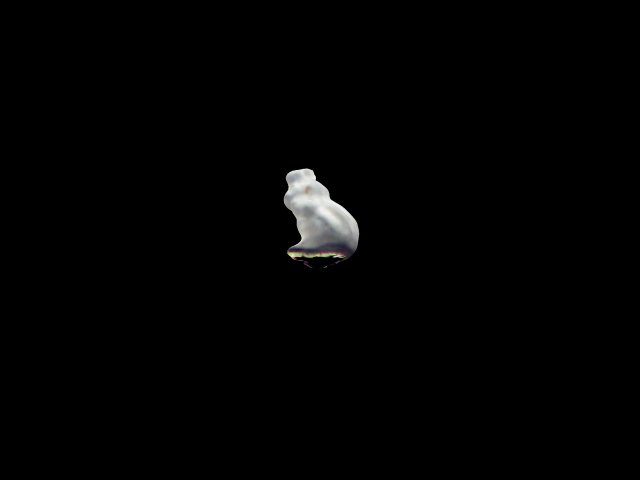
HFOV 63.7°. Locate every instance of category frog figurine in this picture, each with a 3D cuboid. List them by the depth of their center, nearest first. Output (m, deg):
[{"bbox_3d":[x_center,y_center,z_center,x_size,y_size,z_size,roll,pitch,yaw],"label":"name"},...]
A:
[{"bbox_3d":[0.003,-0.043,0.850,0.122,0.161,0.136,-13,-20,40],"label":"frog figurine"}]
